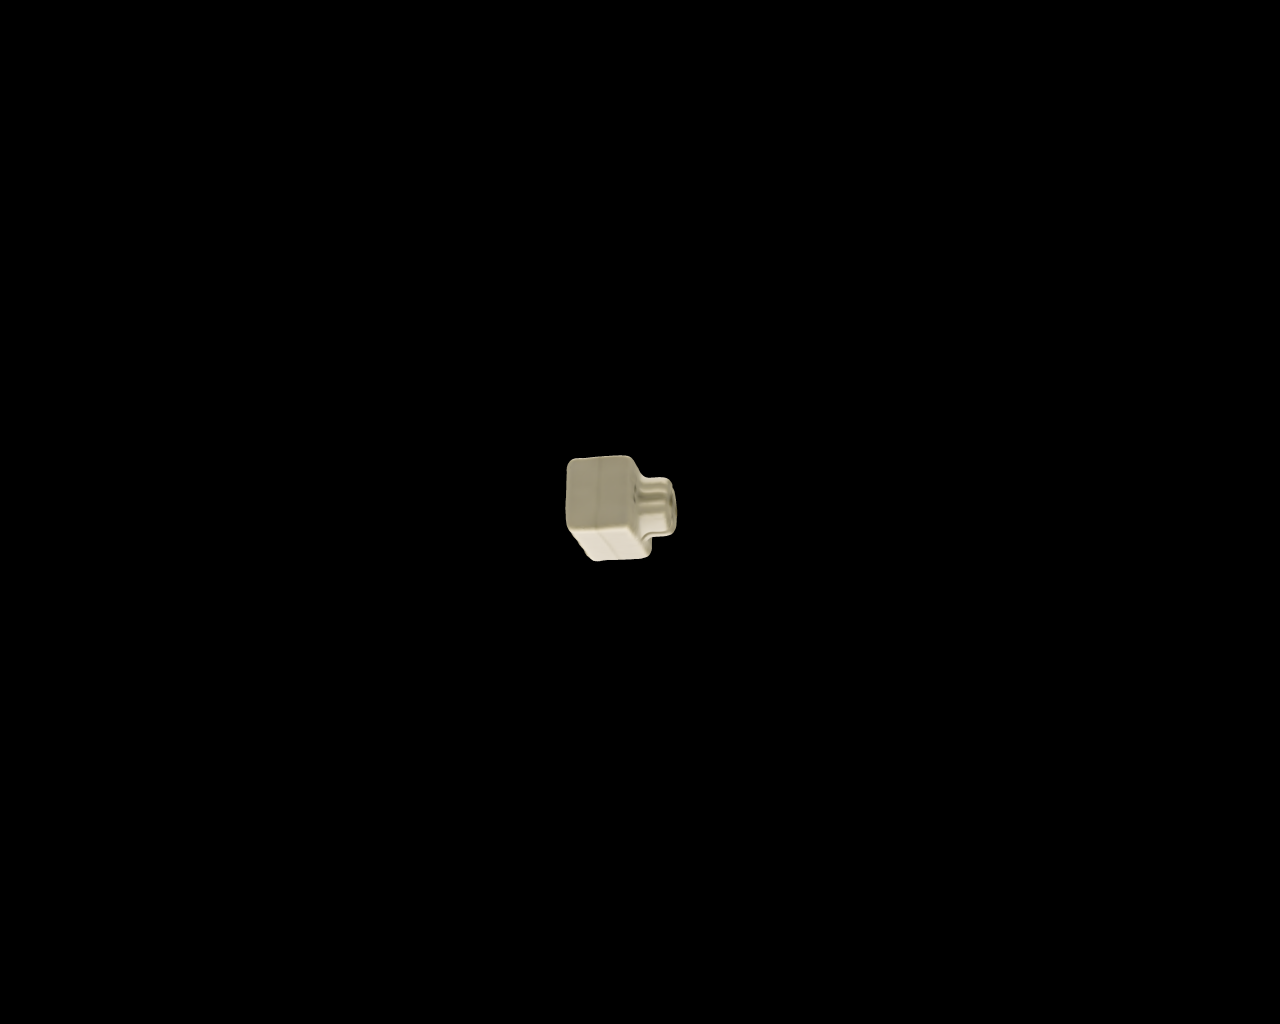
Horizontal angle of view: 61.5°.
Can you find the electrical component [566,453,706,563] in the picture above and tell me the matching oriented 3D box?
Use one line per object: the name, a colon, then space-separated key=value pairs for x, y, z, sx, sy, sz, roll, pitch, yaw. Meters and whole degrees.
electrical component: x=0.001 y=-0.003 z=0.650 sx=0.077 sy=0.047 sz=0.065 roll=-4 pitch=-20 yaw=11
